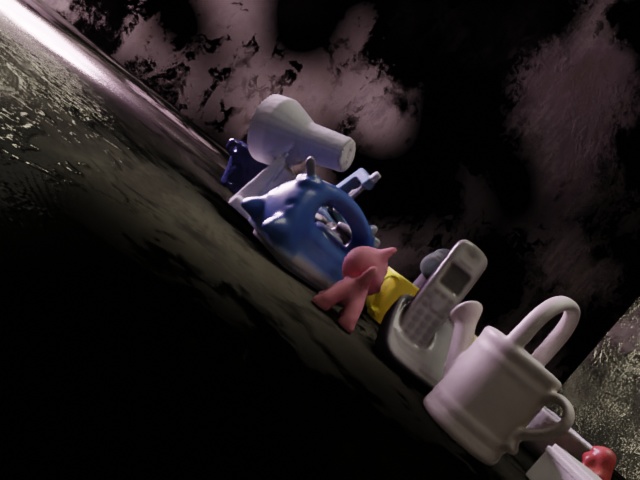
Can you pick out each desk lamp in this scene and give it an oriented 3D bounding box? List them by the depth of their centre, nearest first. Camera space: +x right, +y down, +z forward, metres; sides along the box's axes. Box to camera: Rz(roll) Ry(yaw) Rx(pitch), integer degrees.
[{"bbox_3d":[-0.053,-0.116,0.961,0.202,0.213,0.118,41,3,23],"label":"desk lamp"}]

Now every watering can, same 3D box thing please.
[{"bbox_3d":[0.207,0.135,0.631,0.172,0.194,0.101,41,3,24],"label":"watering can"}]

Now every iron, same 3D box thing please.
[{"bbox_3d":[0.015,-0.004,0.838,0.259,0.141,0.118,37,4,-39],"label":"iron"}]

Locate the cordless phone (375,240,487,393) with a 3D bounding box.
[{"bbox_3d":[0.171,0.104,0.732,0.148,0.185,0.094,39,3,-12],"label":"cordless phone"}]

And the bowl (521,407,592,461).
[{"bbox_3d":[0.382,0.331,0.986,0.167,0.074,0.167,39,3,-2],"label":"bowl"}]

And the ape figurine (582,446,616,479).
[{"bbox_3d":[0.390,0.338,0.830,0.078,0.092,0.076,36,5,-47],"label":"ape figurine"}]

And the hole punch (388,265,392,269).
[{"bbox_3d":[0.079,0.057,1.182,0.109,0.091,0.100,37,4,-38],"label":"hole punch"}]

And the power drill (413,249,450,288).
[{"bbox_3d":[0.241,0.103,1.332,0.075,0.208,0.230,40,3,15],"label":"power drill"}]

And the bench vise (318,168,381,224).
[{"bbox_3d":[0.015,-0.080,1.188,0.206,0.219,0.122,41,4,31],"label":"bench vise"}]

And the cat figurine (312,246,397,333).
[{"bbox_3d":[0.053,0.049,0.745,0.067,0.117,0.128,39,3,1],"label":"cat figurine"}]

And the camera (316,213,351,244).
[{"bbox_3d":[0.009,0.004,1.032,0.142,0.100,0.137,41,3,26],"label":"camera"}]

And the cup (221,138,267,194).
[{"bbox_3d":[-0.162,-0.143,1.151,0.091,0.095,0.118,42,4,40],"label":"cup"}]
